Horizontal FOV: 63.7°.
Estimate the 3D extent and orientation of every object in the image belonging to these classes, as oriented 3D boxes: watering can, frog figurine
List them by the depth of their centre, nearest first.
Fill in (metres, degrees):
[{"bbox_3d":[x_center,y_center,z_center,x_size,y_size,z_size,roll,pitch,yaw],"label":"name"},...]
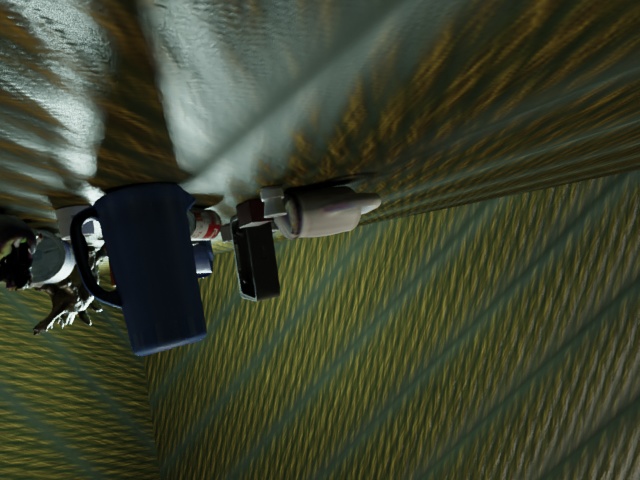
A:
[{"bbox_3d":[-0.513,0.002,0.759,0.160,0.121,0.138,26,-167,9],"label":"frog figurine"},{"bbox_3d":[0.004,-0.059,1.167,0.225,0.104,0.345,-8,177,-16],"label":"watering can"}]
